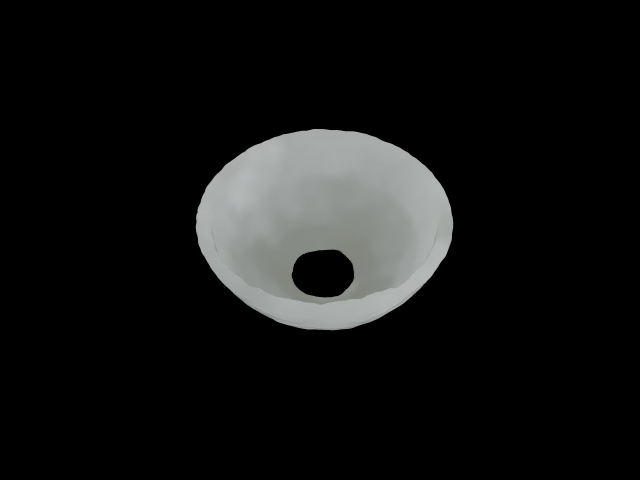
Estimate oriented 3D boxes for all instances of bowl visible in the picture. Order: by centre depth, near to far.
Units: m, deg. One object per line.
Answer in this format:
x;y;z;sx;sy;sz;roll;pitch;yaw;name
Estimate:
0.004;0.001;0.400;0.167;0.075;0.167;0;49;0;bowl
